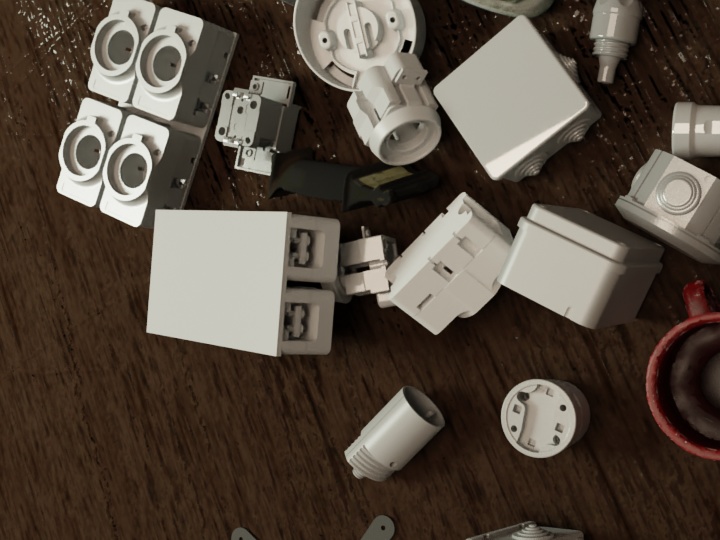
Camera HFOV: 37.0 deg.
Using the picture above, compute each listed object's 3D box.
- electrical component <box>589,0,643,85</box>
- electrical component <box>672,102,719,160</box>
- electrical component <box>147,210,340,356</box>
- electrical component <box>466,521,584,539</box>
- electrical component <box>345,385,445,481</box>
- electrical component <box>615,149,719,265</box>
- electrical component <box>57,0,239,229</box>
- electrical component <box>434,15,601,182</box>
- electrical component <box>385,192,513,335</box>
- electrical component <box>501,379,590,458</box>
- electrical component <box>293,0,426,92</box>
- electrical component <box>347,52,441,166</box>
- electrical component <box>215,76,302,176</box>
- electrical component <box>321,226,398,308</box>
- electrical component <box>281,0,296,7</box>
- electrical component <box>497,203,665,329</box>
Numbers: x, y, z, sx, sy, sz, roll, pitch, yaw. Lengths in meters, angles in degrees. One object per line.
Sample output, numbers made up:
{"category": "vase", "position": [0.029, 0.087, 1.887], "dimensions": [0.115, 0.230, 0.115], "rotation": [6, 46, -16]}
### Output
{"category": "electrical component", "position": [0.182, -0.165, 0.774], "dimensions": [0.035, 0.035, 0.061], "rotation": [12, 96, 28]}
{"category": "electrical component", "position": [0.240, -0.095, 0.738], "dimensions": [0.046, 0.040, 0.040], "rotation": [3, 89, 22]}
{"category": "electrical component", "position": [-0.095, 0.007, 0.870], "dimensions": [0.186, 0.060, 0.105], "rotation": [5, 90, 49]}
{"category": "electrical component", "position": [0.119, 0.229, 0.755], "dimensions": [0.048, 0.100, 0.099], "rotation": [-5, 86, 41]}
{"category": "electrical component", "position": [0.023, 0.133, 0.840], "dimensions": [0.081, 0.043, 0.043], "rotation": [-48, 68, 18]}
{"category": "electrical component", "position": [0.218, -0.042, 0.725], "dimensions": [0.080, 0.080, 0.051], "rotation": [34, 98, 25]}
{"category": "electrical component", "position": [-0.193, -0.140, 0.957], "dimensions": [0.105, 0.060, 0.186], "rotation": [23, 98, 27]}
{"category": "electrical component", "position": [0.118, -0.124, 0.797], "dimensions": [0.100, 0.048, 0.099], "rotation": [-39, 71, 21]}
{"category": "electrical component", "position": [0.070, -0.002, 0.803], "dimensions": [0.056, 0.050, 0.089], "rotation": [37, 110, -19]}
{"category": "electrical component", "position": [0.136, 0.106, 0.779], "dimensions": [0.055, 0.047, 0.055], "rotation": [-1, 87, 28]}
{"category": "electrical component", "position": [0.002, -0.190, 0.849], "dimensions": [0.099, 0.064, 0.099], "rotation": [3, 99, 20]}
{"category": "electrical component", "position": [0.029, -0.118, 0.826], "dimensions": [0.078, 0.058, 0.057], "rotation": [-57, 44, 42]}
{"category": "electrical component", "position": [-0.086, -0.122, 0.898], "dimensions": [0.042, 0.064, 0.081], "rotation": [13, 94, 28]}
{"category": "electrical component", "position": [0.000, 0.000, 0.858], "dimensions": [0.055, 0.048, 0.066], "rotation": [-11, 83, 20]}
{"category": "electrical component", "position": [-0.077, -0.264, 0.891], "dimensions": [0.047, 0.077, 0.065], "rotation": [-47, 68, 18]}
{"category": "electrical component", "position": [0.154, -0.004, 0.737], "dimensions": [0.078, 0.113, 0.057], "rotation": [29, 104, 26]}
